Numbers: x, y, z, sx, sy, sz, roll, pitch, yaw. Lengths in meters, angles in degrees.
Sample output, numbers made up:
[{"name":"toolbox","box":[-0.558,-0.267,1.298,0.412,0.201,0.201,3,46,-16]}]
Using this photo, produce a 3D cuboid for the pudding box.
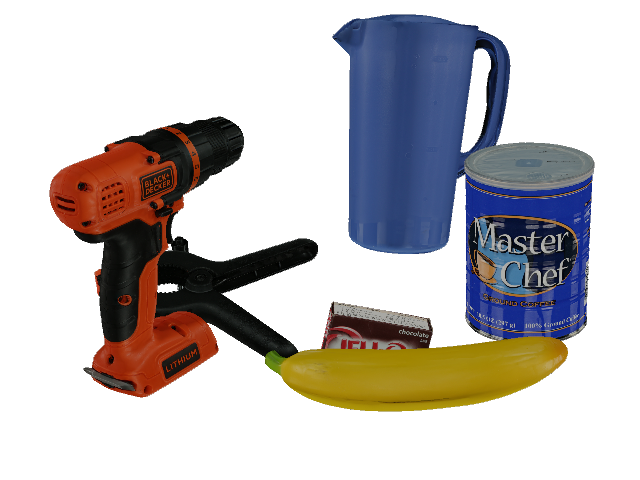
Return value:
[{"name":"pudding box","box":[0.058,0.121,1.160,0.113,0.090,0.039,9,24,-6]}]

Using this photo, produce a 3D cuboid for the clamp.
[{"name":"clamp","box":[-0.106,0.053,0.988,0.210,0.036,0.164,0,38,-1]}]

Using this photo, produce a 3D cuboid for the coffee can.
[{"name":"coffee can","box":[0.171,0.001,0.881,0.103,0.140,0.103,-3,22,1]}]

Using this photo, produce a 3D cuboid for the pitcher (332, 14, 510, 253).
[{"name":"pitcher","box":[0.100,-0.113,1.122,0.149,0.243,0.144,11,15,33]}]

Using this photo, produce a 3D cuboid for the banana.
[{"name":"banana","box":[0.061,0.080,0.671,0.198,0.037,0.069,-1,25,2]}]

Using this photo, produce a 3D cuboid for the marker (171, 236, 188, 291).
[{"name":"marker","box":[-0.153,0.049,1.208,0.020,0.121,0.020,-3,30,1]}]

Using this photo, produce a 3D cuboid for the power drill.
[{"name":"power drill","box":[-0.119,0.008,0.804,0.057,0.188,0.184,13,26,34]}]
